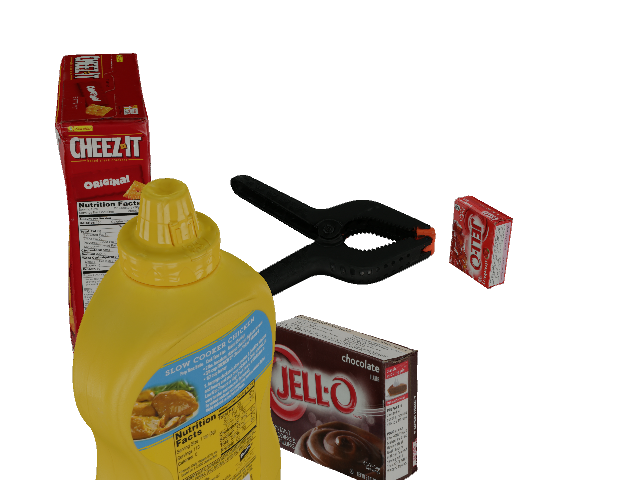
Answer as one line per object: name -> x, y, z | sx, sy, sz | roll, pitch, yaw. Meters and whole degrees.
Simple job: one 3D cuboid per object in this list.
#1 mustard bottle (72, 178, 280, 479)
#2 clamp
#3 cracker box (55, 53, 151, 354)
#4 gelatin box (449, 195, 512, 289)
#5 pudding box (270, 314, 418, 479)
mustard bottle -> -0.061, 0.060, 0.463 | 0.058, 0.192, 0.096 | 29, 43, 35
clamp -> 0.002, 0.009, 1.016 | 0.210, 0.164, 0.036 | 5, -38, 7
cracker box -> -0.175, -0.027, 0.873 | 0.072, 0.214, 0.164 | -4, 27, -11
gelatin box -> 0.187, 0.001, 1.258 | 0.030, 0.089, 0.073 | -16, 33, -29
pudding box -> 0.014, 0.106, 0.720 | 0.114, 0.090, 0.039 | 11, 19, 42
